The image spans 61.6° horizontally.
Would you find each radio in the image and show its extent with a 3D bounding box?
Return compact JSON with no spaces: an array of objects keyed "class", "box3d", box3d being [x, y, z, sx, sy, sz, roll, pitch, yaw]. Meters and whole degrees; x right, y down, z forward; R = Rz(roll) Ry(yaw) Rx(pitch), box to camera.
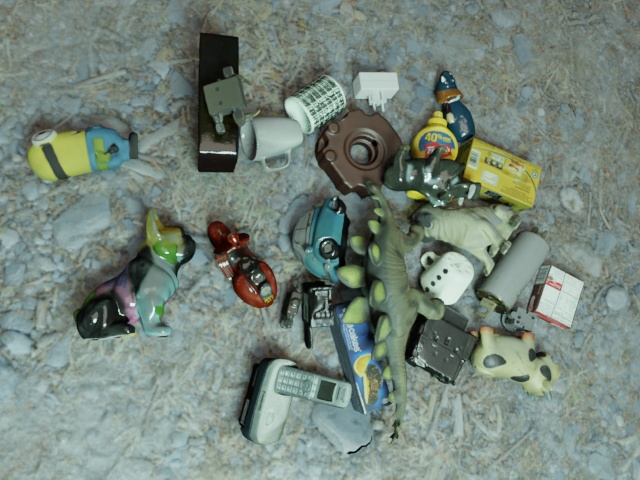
[{"class":"radio","box3d":[-0.187,-0.241,0.980,0.073,0.131,0.229,2,80,-14]}]

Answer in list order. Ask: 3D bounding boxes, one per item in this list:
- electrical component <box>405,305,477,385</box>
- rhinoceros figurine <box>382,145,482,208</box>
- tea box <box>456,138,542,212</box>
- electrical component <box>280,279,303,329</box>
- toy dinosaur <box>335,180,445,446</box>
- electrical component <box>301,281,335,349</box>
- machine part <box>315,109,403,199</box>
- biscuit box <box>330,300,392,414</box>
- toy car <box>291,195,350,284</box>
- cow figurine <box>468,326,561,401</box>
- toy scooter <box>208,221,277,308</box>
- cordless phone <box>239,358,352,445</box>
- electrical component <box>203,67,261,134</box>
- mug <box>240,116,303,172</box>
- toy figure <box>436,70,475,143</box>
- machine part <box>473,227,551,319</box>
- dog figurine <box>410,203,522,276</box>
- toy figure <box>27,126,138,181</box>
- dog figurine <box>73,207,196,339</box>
[{"class":"electrical component","box3d":[0.234,0.198,1.046,0.115,0.058,0.134,29,75,-10]},{"class":"rhinoceros figurine","box3d":[0.216,-0.119,1.030,0.190,0.073,0.112,8,76,-8]},{"class":"tea box","box3d":[0.371,-0.134,1.136,0.169,0.068,0.098,23,75,-10]},{"class":"electrical component","box3d":[-0.051,0.116,0.984,0.021,0.063,0.094,19,75,-11]},{"class":"toy dinosaur","box3d":[0.124,0.110,0.968,0.198,0.105,0.471,0,74,-44]},{"class":"electrical component","box3d":[-0.004,0.137,0.984,0.048,0.075,0.119,-4,90,-14]},{"class":"machine part","box3d":[0.083,-0.174,1.077,0.179,0.056,0.179,3,79,-15]},{"class":"biscuit box","box3d":[0.071,0.213,0.998,0.059,0.063,0.202,-14,84,-18]},{"class":"toy car","box3d":[-0.002,-0.003,1.002,0.103,0.109,0.161,2,70,11]},{"class":"cow figurine","box3d":[0.391,0.247,1.063,0.195,0.085,0.127,12,71,-15]},{"class":"toy scooter","box3d":[-0.134,0.039,0.940,0.075,0.135,0.184,-36,91,-19]},{"class":"cordless phone","box3d":[-0.040,0.293,0.947,0.184,0.089,0.146,18,76,-15]},{"class":"electrical component","box3d":[-0.149,-0.234,0.899,0.078,0.045,0.102,-21,83,10]},{"class":"mug","box3d":[-0.084,-0.187,1.024,0.107,0.081,0.109,-15,79,-26]},{"class":"toy figure","box3d":[0.284,-0.286,1.148,0.058,0.064,0.154,-22,79,20]},{"class":"machine part","box3d":[0.396,0.065,1.101,0.079,0.079,0.243,43,72,-4]},{"class":"dog figurine","box3d":[0.294,-0.043,1.093,0.191,0.121,0.172,31,39,10]},{"class":"toy figure","box3d":[-0.409,-0.151,0.934,0.180,0.082,0.089,-5,79,-18]},{"class":"dog figurine","box3d":[-0.309,0.058,0.910,0.192,0.108,0.219,0,75,-12]}]
